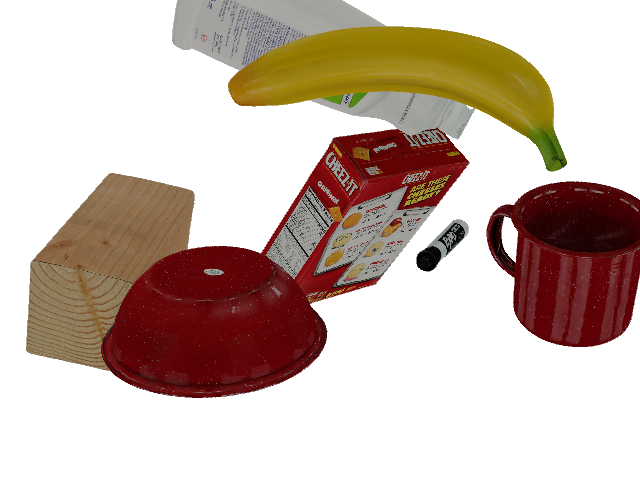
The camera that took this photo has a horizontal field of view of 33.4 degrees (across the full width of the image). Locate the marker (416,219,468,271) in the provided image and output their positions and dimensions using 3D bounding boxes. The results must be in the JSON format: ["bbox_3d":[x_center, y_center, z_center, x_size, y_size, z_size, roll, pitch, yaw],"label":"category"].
[{"bbox_3d":[0.111,0.004,0.968,0.020,0.020,0.121,0,15,23],"label":"marker"}]

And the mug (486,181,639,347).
[{"bbox_3d":[0.164,0.014,0.730,0.117,0.081,0.093,22,41,32],"label":"mug"}]

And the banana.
[{"bbox_3d":[0.048,-0.092,0.608,0.198,0.069,0.037,12,-33,13],"label":"banana"}]

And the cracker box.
[{"bbox_3d":[0.038,-0.025,1.159,0.163,0.072,0.214,-13,-32,-43],"label":"cracker box"}]

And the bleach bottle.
[{"bbox_3d":[0.005,-0.149,0.867,0.251,0.068,0.103,29,-34,4],"label":"bleach bottle"}]

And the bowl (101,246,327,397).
[{"bbox_3d":[-0.076,0.047,0.755,0.162,0.055,0.162,-1,23,0],"label":"bowl"}]

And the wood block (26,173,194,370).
[{"bbox_3d":[-0.186,0.022,0.974,0.090,0.091,0.206,12,25,2],"label":"wood block"}]
